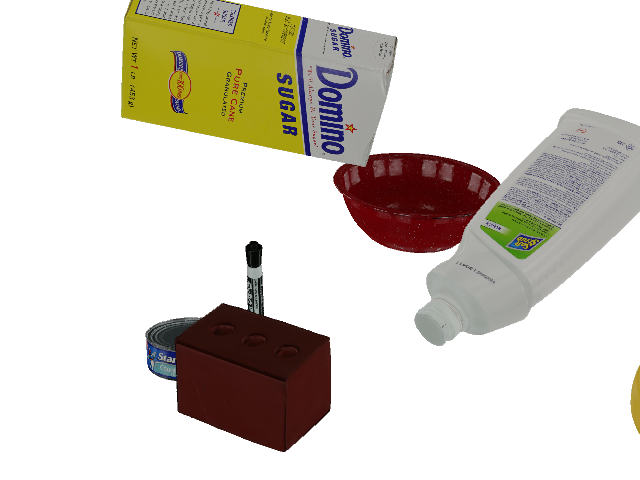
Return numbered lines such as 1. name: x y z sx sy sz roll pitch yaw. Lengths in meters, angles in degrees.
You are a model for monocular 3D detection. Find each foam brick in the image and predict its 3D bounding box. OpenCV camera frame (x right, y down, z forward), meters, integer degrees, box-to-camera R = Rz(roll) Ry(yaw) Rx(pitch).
1. foam brick: -0.039 0.079 0.621 0.078 0.051 0.052 15 28 25

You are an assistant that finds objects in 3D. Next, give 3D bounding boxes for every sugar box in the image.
1. sugar box: -0.044 -0.109 0.722 0.176 0.048 0.093 13 -40 -1

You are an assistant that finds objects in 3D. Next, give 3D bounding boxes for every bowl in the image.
1. bowl: 0.092 -0.031 1.023 0.162 0.055 0.162 2 24 -1

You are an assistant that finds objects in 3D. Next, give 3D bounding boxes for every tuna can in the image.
1. tuna can: -0.122 0.103 1.010 0.086 0.034 0.086 1 16 0

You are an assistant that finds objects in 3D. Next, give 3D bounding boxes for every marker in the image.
1. marker: -0.073 0.054 1.198 0.020 0.121 0.020 0 32 0

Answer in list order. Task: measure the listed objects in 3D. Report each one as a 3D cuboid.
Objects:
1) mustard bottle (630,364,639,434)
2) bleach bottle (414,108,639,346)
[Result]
1. mustard bottle: 0.222 0.099 0.574 0.096 0.058 0.191 -5 36 -2
2. bleach bottle: 0.158 -0.007 0.821 0.250 0.068 0.103 -38 43 -28
